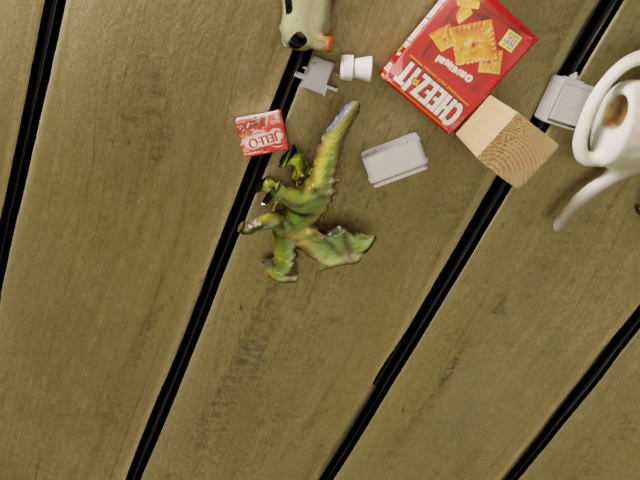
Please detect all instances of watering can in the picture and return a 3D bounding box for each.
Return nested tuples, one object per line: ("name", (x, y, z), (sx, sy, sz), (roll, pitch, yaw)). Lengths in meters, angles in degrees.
("watering can", (0.552, -0.164, 0.923), (0.224, 0.106, 0.340), (0, 123, -7))

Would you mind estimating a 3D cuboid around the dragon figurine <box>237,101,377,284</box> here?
("dragon figurine", (0.003, -0.050, 0.986), (0.240, 0.125, 0.404), (39, 120, -20))
